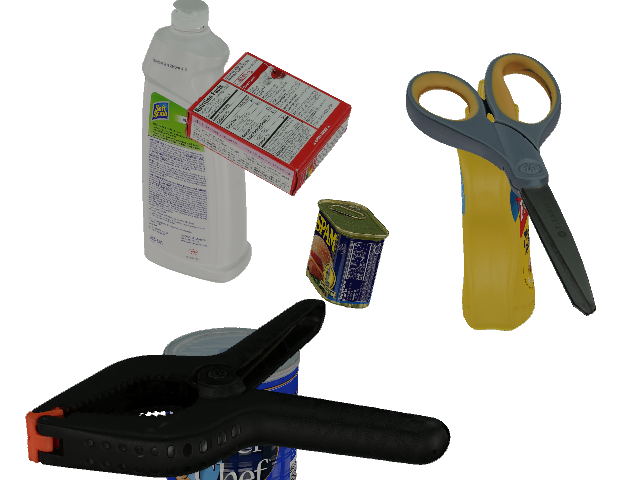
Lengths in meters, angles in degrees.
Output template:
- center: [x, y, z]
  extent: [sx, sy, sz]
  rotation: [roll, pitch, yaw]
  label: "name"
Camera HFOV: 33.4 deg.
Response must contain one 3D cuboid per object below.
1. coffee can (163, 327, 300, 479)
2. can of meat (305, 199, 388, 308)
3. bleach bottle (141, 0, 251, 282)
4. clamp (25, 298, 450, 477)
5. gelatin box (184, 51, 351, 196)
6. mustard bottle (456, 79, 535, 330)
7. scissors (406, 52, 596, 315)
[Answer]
- center: [-0.068, 0.149, 0.817]
  extent: [0.103, 0.140, 0.103]
  rotation: [1, 16, -1]
  label: "coffee can"
- center: [0.025, 0.013, 1.119]
  extent: [0.057, 0.084, 0.102]
  rotation: [5, 20, -19]
  label: "can of meat"
- center: [-0.109, -0.088, 0.948]
  extent: [0.103, 0.251, 0.068]
  rotation: [16, 34, 16]
  label: "bleach bottle"
- center: [-0.055, 0.083, 0.588]
  extent: [0.209, 0.036, 0.165]
  rotation: [-5, 24, -18]
  label: "clamp"
- center: [-0.035, -0.080, 0.721]
  extent: [0.089, 0.073, 0.030]
  rotation: [29, -36, 12]
  label: "gelatin box"
- center: [0.138, -0.032, 0.846]
  extent: [0.058, 0.191, 0.096]
  rotation: [1, 18, 19]
  label: "mustard bottle"
- center: [0.089, -0.038, 0.558]
  extent: [0.096, 0.016, 0.201]
  rotation: [4, 43, 6]
  label: "scissors"
